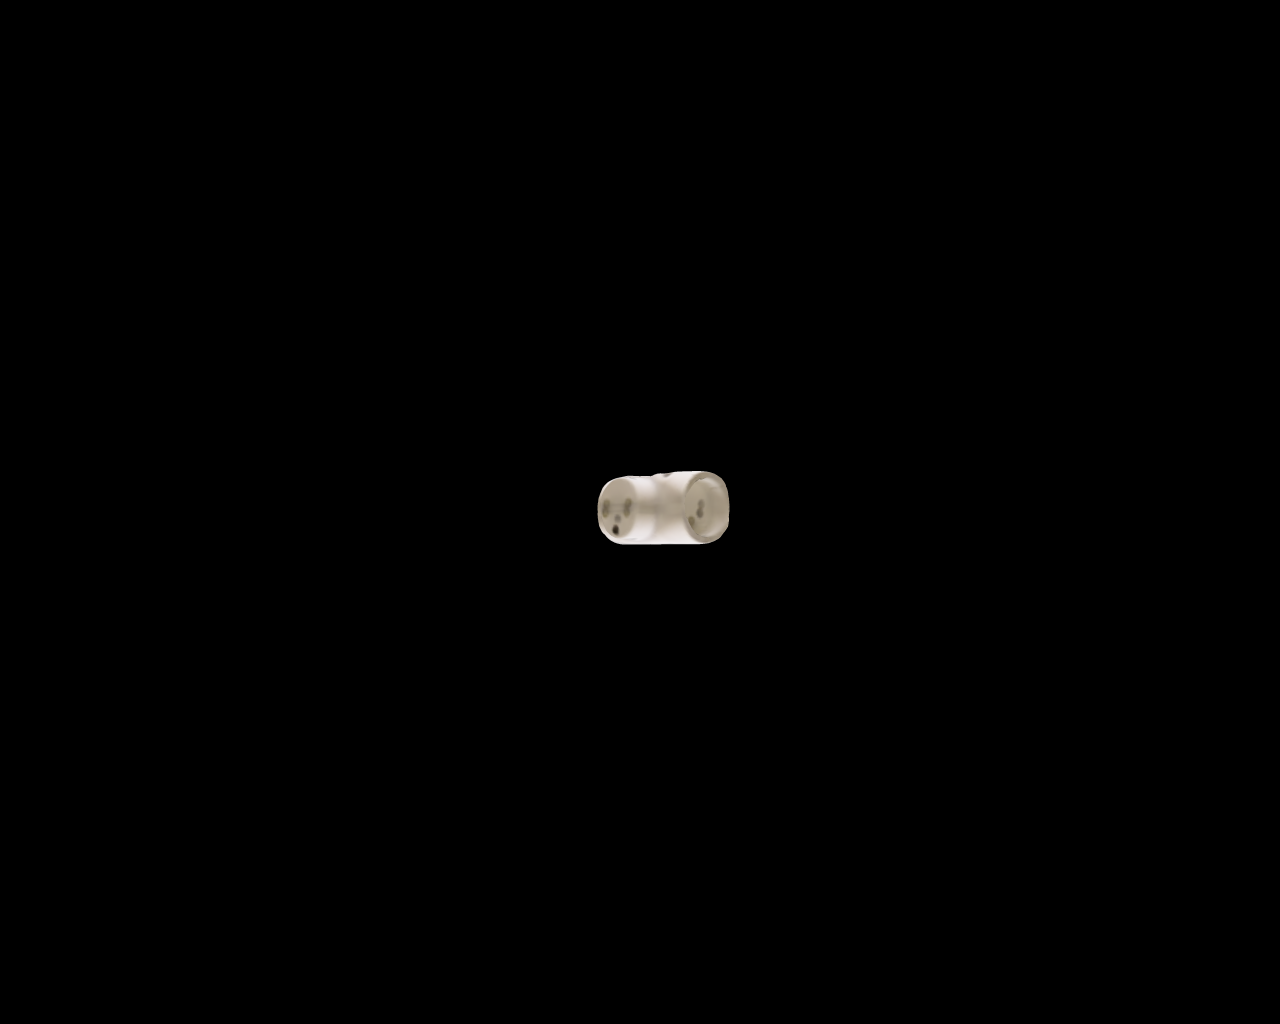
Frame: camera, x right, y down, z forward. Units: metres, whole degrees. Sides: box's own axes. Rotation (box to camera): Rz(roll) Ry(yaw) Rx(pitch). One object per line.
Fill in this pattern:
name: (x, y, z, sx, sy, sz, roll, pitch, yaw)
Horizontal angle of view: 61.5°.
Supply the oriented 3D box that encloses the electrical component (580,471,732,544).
electrical component: (0.001, -0.003, 0.650, 0.079, 0.044, 0.077, 2, -3, -43)
